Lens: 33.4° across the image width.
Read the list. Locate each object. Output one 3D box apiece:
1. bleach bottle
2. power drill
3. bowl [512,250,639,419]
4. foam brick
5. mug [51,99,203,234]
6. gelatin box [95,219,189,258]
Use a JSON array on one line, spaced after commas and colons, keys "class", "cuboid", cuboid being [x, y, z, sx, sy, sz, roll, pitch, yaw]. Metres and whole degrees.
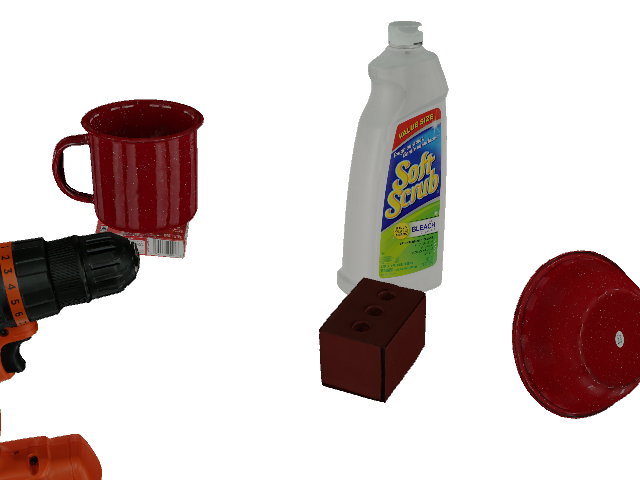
[{"class": "bleach bottle", "cuboid": [0.068, -0.073, 0.982, 0.102, 0.251, 0.068, -11, 24, -26]}, {"class": "power drill", "cuboid": [-0.196, 0.088, 0.693, 0.184, 0.188, 0.057, -11, 27, -9]}, {"class": "bowl", "cuboid": [0.260, 0.090, 1.000, 0.161, 0.162, 0.055, 0, 0, -27]}, {"class": "foam brick", "cuboid": [0.039, 0.071, 0.780, 0.053, 0.051, 0.078, 12, 34, 24]}, {"class": "mug", "cuboid": [-0.149, -0.056, 0.831, 0.117, 0.081, 0.093, -4, 27, -12]}, {"class": "gelatin box", "cuboid": [-0.176, -0.021, 1.069, 0.089, 0.073, 0.030, 5, -44, -3]}]
